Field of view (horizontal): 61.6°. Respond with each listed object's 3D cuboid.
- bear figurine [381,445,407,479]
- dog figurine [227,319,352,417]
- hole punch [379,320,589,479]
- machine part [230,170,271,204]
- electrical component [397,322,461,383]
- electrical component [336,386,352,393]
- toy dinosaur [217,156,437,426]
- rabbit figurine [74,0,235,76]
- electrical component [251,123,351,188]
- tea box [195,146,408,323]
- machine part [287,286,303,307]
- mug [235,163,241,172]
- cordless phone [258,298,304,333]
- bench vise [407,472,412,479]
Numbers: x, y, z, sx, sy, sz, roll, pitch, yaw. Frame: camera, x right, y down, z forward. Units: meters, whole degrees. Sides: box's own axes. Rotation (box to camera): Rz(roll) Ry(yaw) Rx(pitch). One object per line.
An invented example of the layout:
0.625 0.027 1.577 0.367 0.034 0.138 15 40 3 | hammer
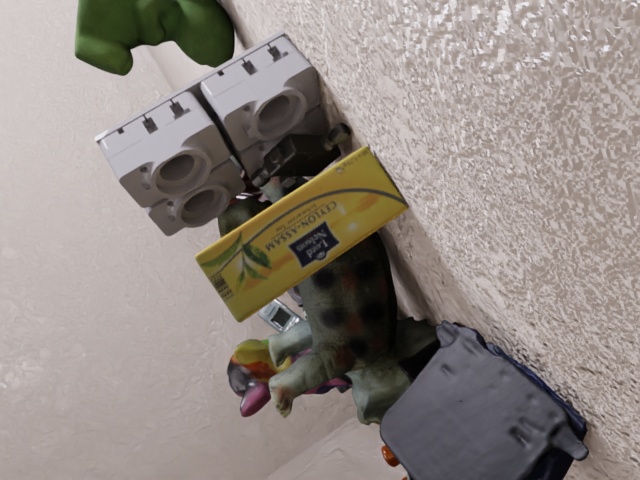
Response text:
0.144 0.315 0.906 0.195 0.132 0.120 55 174 -29 | bear figurine
-0.010 0.157 0.693 0.192 0.219 0.108 -6 90 39 | dog figurine
0.128 0.146 0.409 0.092 0.115 0.142 35 -174 -39 | hole punch
-0.113 -0.111 0.725 0.180 0.056 0.179 13 117 27 | machine part
0.132 0.146 0.504 0.119 0.075 0.048 58 172 -26 | electrical component
0.064 0.188 0.863 0.058 0.134 0.115 57 170 7 | electrical component
0.014 0.043 0.576 0.131 0.192 0.404 -122 15 -83 | toy dinosaur
-0.178 -0.258 0.610 0.121 0.170 0.159 -143 63 -64 | rabbit figurine
-0.018 -0.075 0.479 0.094 0.063 0.021 -33 72 40 | electrical component
-0.018 -0.003 0.474 0.068 0.170 0.098 57 171 1 | tea box
-0.042 0.019 0.678 0.084 0.039 0.138 23 143 60 | machine part
-0.090 -0.101 0.799 0.107 0.109 0.080 40 163 25 | mug
-0.016 0.140 1.018 0.184 0.146 0.088 33 179 20 | cordless phone
0.117 0.282 0.580 0.224 0.241 0.128 -94 -20 -66 | bench vise
